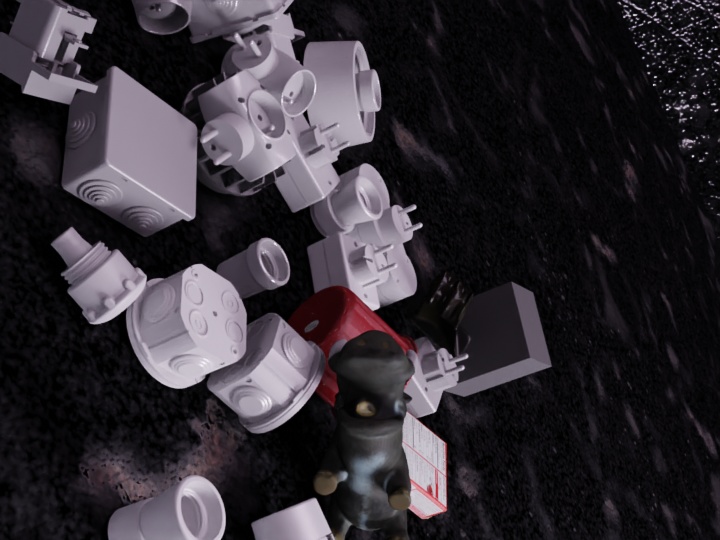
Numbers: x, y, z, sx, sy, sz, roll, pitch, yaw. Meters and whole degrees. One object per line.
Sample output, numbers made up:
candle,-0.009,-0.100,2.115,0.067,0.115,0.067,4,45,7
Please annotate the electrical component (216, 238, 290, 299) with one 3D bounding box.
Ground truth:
electrical component,-0.085,0.001,0.852,0.040,0.046,0.040,40,37,-40

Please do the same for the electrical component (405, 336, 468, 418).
electrical component,0.067,0.097,1.015,0.047,0.077,0.065,57,29,-19

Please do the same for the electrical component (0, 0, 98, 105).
electrical component,-0.210,-0.151,0.715,0.081,0.063,0.042,31,11,28

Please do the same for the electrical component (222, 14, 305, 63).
electrical component,-0.087,-0.209,1.015,0.081,0.042,0.063,-2,75,-60

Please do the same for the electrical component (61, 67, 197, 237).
electrical component,-0.165,-0.082,0.773,0.100,0.048,0.099,35,41,-45

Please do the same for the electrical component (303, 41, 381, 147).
electrical component,-0.013,-0.173,1.056,0.108,0.060,0.108,-5,90,-78

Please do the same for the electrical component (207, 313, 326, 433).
electrical component,-0.069,0.075,0.791,0.051,0.080,0.080,46,34,-24

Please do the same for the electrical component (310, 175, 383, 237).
electrical component,-0.013,-0.059,1.014,0.045,0.055,0.045,40,37,-40

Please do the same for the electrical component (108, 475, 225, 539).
electrical component,-0.120,0.154,0.653,0.044,0.065,0.044,40,38,-41

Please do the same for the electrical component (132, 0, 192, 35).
electrical component,-0.150,-0.244,0.892,0.043,0.079,0.077,55,22,-65

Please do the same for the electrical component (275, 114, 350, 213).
electrical component,-0.045,-0.108,0.975,0.083,0.076,0.047,60,28,-13

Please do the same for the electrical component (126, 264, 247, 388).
electrical component,-0.121,0.039,0.757,0.080,0.051,0.080,40,37,-40

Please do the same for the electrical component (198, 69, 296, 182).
electrical component,-0.095,-0.105,0.824,0.077,0.044,0.079,59,36,-12

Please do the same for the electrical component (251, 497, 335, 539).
electrical component,-0.047,0.193,0.767,0.055,0.055,0.047,-3,68,-61

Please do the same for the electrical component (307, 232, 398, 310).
electrical component,0.000,0.000,0.970,0.047,0.077,0.065,22,51,-53

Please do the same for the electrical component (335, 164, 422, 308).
electrical component,0.027,-0.040,1.050,0.052,0.074,0.138,0,70,-60

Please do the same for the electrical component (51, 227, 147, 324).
electrical component,-0.174,0.001,0.701,0.062,0.048,0.048,51,31,-14

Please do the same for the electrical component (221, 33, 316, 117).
electrical component,-0.086,-0.177,0.933,0.043,0.077,0.079,-53,149,-12

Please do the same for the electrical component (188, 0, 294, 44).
electrical component,-0.107,-0.248,0.950,0.099,0.100,0.048,-67,140,-54
